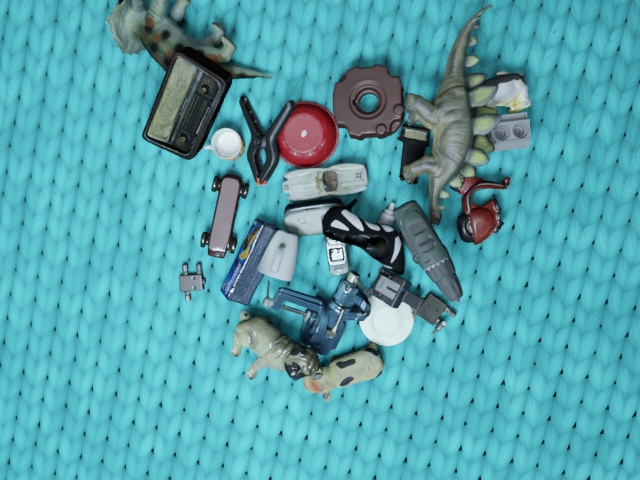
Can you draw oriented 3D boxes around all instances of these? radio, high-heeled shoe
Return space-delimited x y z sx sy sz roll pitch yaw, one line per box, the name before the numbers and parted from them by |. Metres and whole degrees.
radio | -0.299 -0.302 1.219 0.131 0.073 0.229 28 121 -10
high-heeled shoe | 0.103 0.016 1.205 0.086 0.145 0.248 -24 111 45

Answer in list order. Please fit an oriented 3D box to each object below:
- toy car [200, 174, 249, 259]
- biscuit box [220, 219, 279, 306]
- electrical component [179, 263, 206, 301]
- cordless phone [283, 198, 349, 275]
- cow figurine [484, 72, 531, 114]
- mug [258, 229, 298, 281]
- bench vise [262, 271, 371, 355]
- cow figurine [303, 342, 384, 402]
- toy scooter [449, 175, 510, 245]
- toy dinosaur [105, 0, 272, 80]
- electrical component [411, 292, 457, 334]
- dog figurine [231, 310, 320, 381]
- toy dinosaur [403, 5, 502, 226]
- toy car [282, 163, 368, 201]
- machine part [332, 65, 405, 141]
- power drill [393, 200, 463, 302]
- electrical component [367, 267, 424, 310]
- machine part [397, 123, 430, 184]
toy car | -0.229 -0.058 1.289 0.089 0.053 0.202 11 92 -7
biscuit box | -0.164 0.054 1.279 0.062 0.059 0.202 24 96 -31
electrical component | -0.314 0.104 1.323 0.063 0.021 0.094 -2 94 4
cordless phone | -0.003 -0.004 1.263 0.147 0.089 0.184 -8 99 4
cow figurine | 0.381 -0.329 1.214 0.167 0.068 0.098 -6 88 2
mug | -0.091 0.031 1.215 0.081 0.109 0.107 17 91 7
bench vise | -0.010 0.155 1.244 0.240 0.129 0.223 19 117 -17
cow figurine | 0.055 0.311 1.259 0.195 0.127 0.085 -18 90 4
toy scooter | 0.376 -0.084 1.232 0.135 0.075 0.183 -10 89 4
toy dinosaur | -0.322 -0.444 1.241 0.405 0.131 0.192 41 114 -7
electrical component | 0.263 0.171 1.272 0.102 0.045 0.078 41 98 1
dog figurine | -0.097 0.233 1.225 0.191 0.121 0.172 -17 111 42
toy dinosaur | 0.285 -0.263 1.164 0.199 0.105 0.470 4 99 11
toy car | 0.012 -0.136 1.262 0.202 0.056 0.073 -7 94 4
machine part | 0.111 -0.315 1.232 0.179 0.056 0.179 0 90 12
power drill | 0.234 0.024 1.185 0.086 0.207 0.232 -30 89 12
electrical component | 0.179 0.122 1.252 0.119 0.047 0.074 33 95 30
machine part | 0.214 -0.199 1.253 0.084 0.039 0.138 6 93 -5
